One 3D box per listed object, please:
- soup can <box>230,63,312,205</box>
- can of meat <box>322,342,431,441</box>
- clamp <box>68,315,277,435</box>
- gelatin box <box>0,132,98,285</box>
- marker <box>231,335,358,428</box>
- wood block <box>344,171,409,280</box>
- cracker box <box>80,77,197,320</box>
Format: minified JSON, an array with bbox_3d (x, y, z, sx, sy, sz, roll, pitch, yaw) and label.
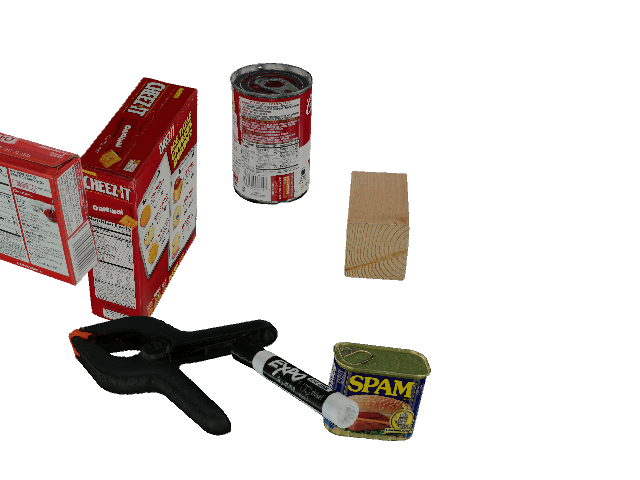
[{"bbox_3d":[-0.041,-0.089,0.900,0.068,0.102,0.068,1,31,-1],"label":"soup can"},{"bbox_3d":[0.057,0.160,1.123,0.102,0.084,0.057,8,21,-9],"label":"can of meat"},{"bbox_3d":[-0.122,0.093,0.886,0.172,0.039,0.120,17,37,21],"label":"clamp"},{"bbox_3d":[-0.184,-0.022,0.679,0.073,0.089,0.030,16,41,21],"label":"gelatin box"},{"bbox_3d":[-0.021,0.092,0.711,0.020,0.020,0.121,0,17,-41],"label":"marker"},{"bbox_3d":[0.087,-0.026,1.625,0.091,0.090,0.206,3,25,2],"label":"wood block"},{"bbox_3d":[-0.191,-0.039,1.137,0.072,0.214,0.164,14,43,9],"label":"cracker box"}]
